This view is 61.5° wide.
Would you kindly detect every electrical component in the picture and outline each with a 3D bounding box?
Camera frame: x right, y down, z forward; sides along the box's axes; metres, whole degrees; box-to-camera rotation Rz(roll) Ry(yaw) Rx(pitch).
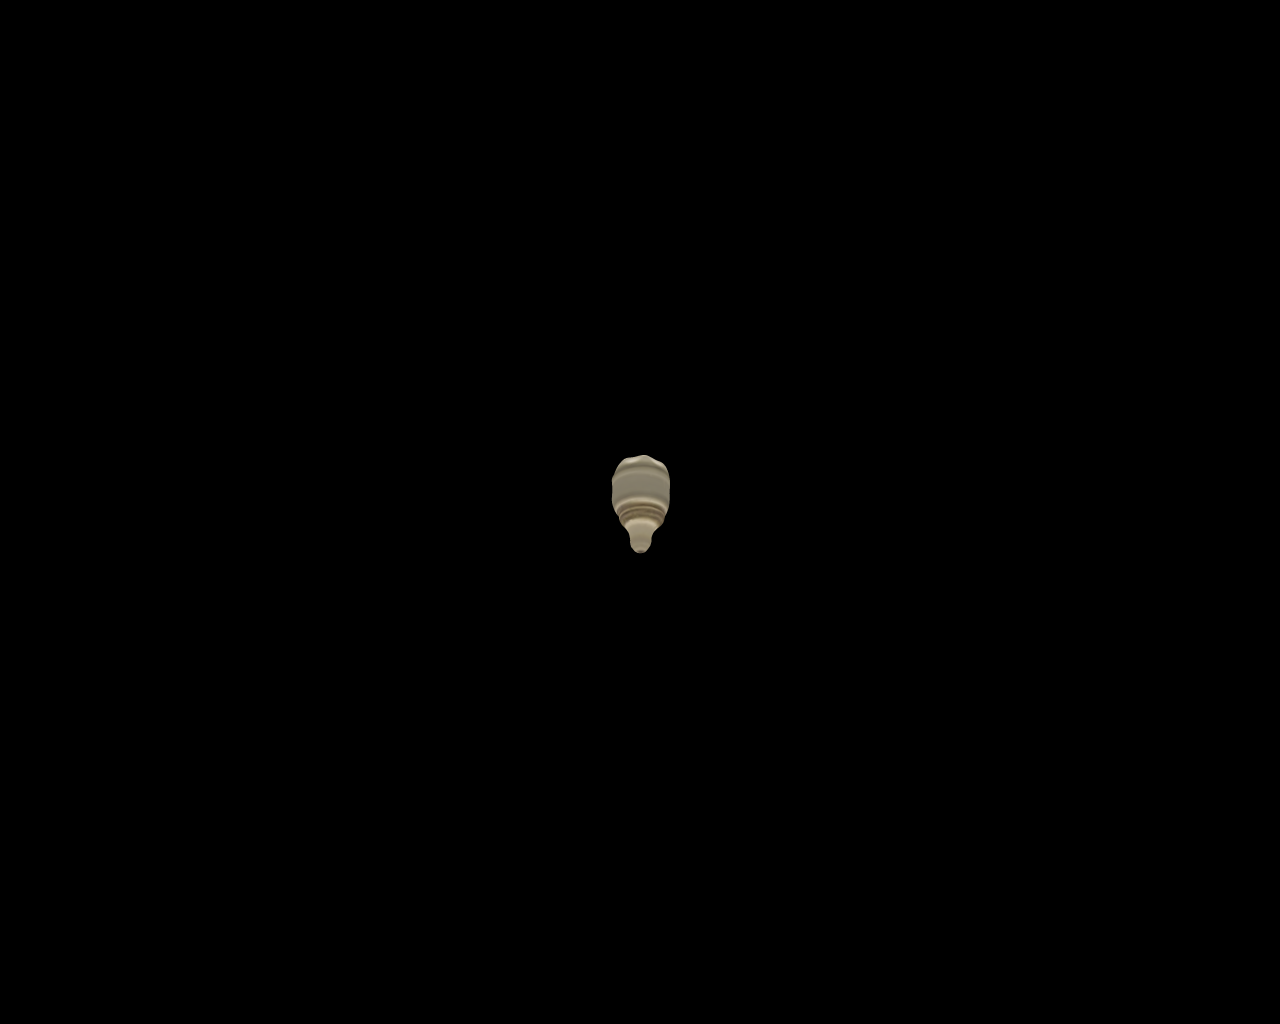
[{"bbox_3d":[0.001,-0.003,0.650,0.035,0.061,0.035,0,-29,0],"label":"electrical component"}]
